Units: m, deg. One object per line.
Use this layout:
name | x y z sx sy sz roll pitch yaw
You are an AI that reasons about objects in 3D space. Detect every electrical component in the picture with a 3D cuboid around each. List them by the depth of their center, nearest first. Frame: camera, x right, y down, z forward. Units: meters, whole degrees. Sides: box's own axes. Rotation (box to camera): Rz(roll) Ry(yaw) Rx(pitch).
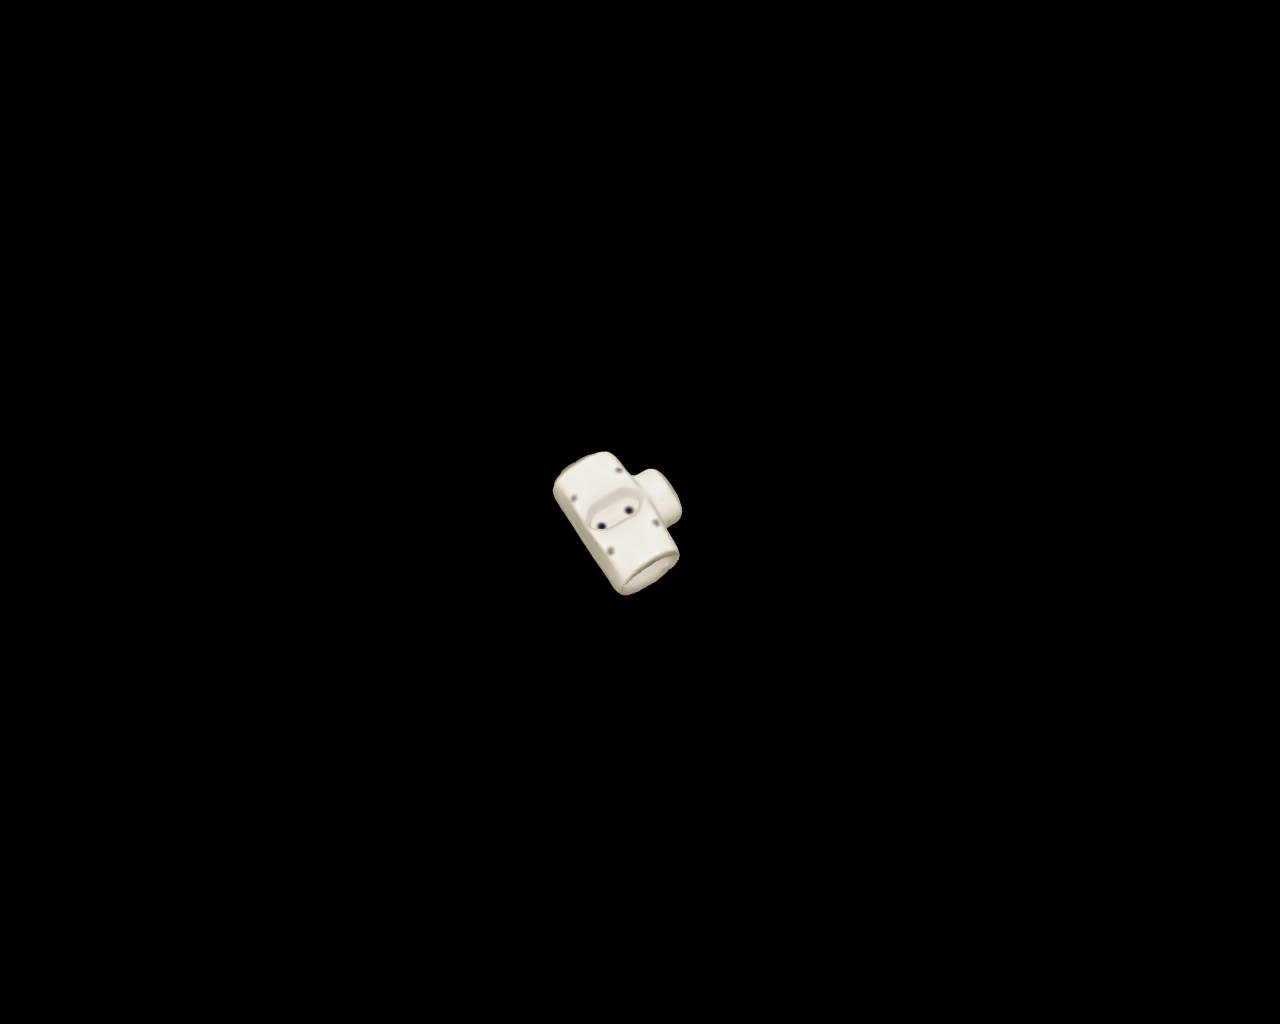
electrical component | 0.001 -0.003 0.650 0.079 0.077 0.043 -30 -19 -12
